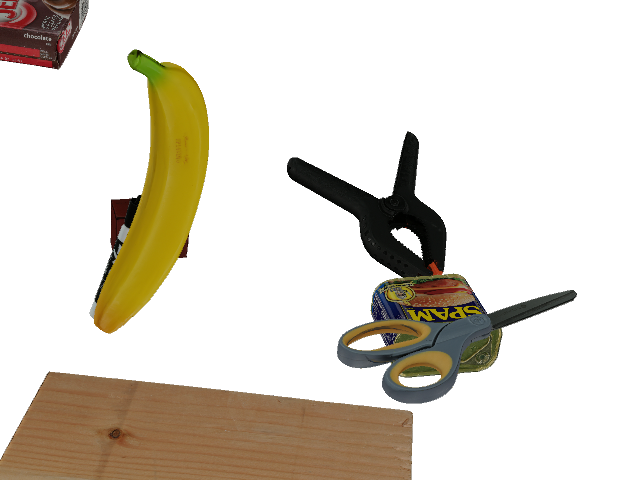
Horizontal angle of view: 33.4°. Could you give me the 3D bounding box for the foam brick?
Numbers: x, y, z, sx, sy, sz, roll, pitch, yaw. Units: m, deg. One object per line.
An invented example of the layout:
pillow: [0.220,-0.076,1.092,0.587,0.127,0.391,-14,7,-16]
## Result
foam brick: [-0.182,-0.013,1.134,0.078,0.051,0.053,-3,24,-16]

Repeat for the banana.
banana: [-0.105,-0.032,0.672,0.069,0.198,0.037,-11,36,-36]

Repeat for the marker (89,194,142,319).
marker: [-0.170,0.015,0.911,0.020,0.121,0.020,20,22,-9]

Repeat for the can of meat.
can of meat: [0.104,0.076,0.983,0.102,0.057,0.084,-3,31,-13]

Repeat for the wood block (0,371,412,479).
wood block: [-0.057,0.141,0.577,0.206,0.090,0.090,6,29,4]

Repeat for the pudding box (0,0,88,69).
pudding box: [-0.245,-0.187,0.877,0.090,0.039,0.113,9,35,-3]

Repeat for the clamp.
clamp: [0.065,-0.031,1.154,0.164,0.210,0.036,-10,-36,-19]

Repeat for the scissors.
scissors: [0.113,0.074,0.767,0.201,0.016,0.096,-7,32,-13]
